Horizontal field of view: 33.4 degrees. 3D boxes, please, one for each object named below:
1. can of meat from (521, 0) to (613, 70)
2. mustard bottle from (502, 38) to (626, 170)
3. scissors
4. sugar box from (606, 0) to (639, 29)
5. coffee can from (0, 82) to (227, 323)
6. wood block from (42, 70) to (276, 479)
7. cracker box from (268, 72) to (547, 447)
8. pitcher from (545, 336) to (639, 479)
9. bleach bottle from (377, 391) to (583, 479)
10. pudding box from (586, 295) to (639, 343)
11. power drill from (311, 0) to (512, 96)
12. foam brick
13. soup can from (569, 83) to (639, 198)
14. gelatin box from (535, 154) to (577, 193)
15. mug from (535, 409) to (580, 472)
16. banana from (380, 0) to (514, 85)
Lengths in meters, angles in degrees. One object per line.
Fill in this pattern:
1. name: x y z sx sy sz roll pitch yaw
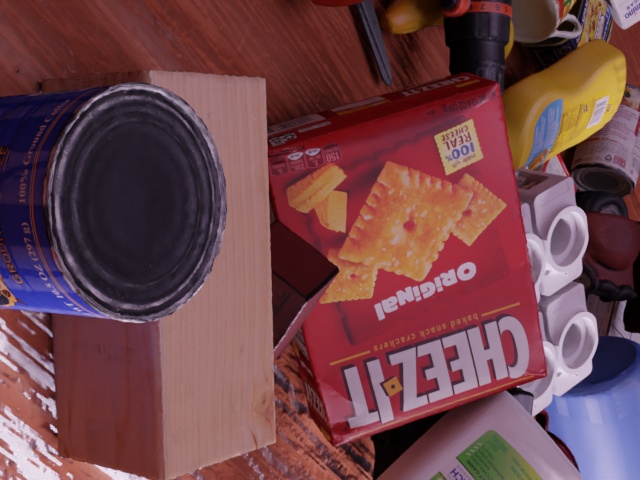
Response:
1. can of meat: 0.239 -0.205 1.026 0.083 0.058 0.102 41 61 -47
2. mustard bottle: 0.188 -0.104 0.940 0.191 0.058 0.096 -30 149 -31
3. scissors: 0.010 -0.202 0.765 0.096 0.016 0.202 -24 110 -47
4. sugar box: 0.268 -0.299 1.033 0.176 0.048 0.093 50 14 -38
5. coffee can: -0.128 -0.017 0.493 0.102 0.141 0.103 -3 93 -52
6. wood block: -0.088 0.014 0.588 0.090 0.090 0.206 -7 98 -52
7. cracker box: 0.053 0.012 0.717 0.164 0.072 0.214 -16 108 -10
8. pitcher: 0.306 0.219 1.064 0.149 0.145 0.243 -39 118 -45
9. bleach bottle: 0.061 0.218 0.742 0.250 0.068 0.102 -42 96 -11
10. pudding box: 0.313 0.098 1.147 0.090 0.039 0.113 42 57 -42
11. power drill: 0.073 -0.189 0.771 0.187 0.057 0.184 3 85 -47
12. foam brick: -0.035 0.038 0.651 0.078 0.053 0.051 -55 173 30
13. soup can: 0.300 -0.101 1.098 0.068 0.069 0.102 42 60 -44
14. gelatin box: 0.209 -0.037 1.015 0.073 0.030 0.089 51 54 -41
15. mug: 0.167 0.198 0.917 0.081 0.093 0.117 9 101 -47
16. banana: 0.116 -0.181 0.884 0.197 0.037 0.069 11 82 -52
